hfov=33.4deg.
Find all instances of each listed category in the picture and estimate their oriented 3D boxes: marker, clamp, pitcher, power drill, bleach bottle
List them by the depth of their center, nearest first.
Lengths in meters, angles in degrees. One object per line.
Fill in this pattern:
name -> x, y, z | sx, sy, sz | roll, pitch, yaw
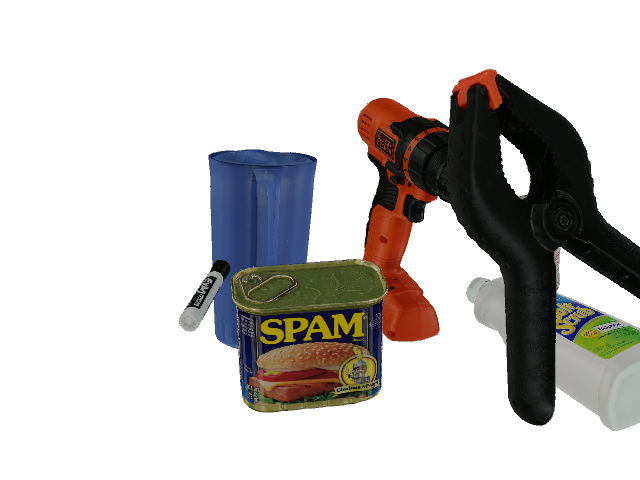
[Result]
clamp -> 0.106, 0.002, 0.527 | 0.120, 0.171, 0.039 | -41, 10, -28
power drill -> 0.080, -0.012, 0.911 | 0.057, 0.188, 0.185 | -3, 26, -24
marker -> -0.110, 0.051, 1.032 | 0.020, 0.020, 0.121 | 0, 24, 12
bleach bottle -> 0.227, 0.093, 1.046 | 0.102, 0.068, 0.251 | -16, 26, -28
pitcher -> -0.075, 0.011, 1.320 | 0.145, 0.243, 0.148 | 11, 15, 37

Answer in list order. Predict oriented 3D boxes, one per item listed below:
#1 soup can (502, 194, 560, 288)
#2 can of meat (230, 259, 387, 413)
soup can -> 0.246, 0.007, 1.234 | 0.068, 0.102, 0.068 | -3, 30, 1
can of meat -> -0.007, 0.065, 0.719 | 0.102, 0.084, 0.057 | -4, 27, -7
